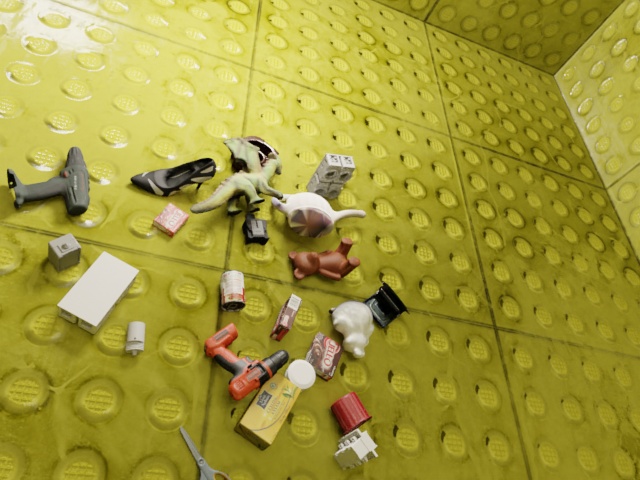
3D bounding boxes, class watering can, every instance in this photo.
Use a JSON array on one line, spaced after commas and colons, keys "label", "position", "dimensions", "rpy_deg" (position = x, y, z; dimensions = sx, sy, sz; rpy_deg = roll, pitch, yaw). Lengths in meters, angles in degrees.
[{"label": "watering can", "position": [0.005, -0.088, 1.748], "dimensions": [0.347, 0.102, 0.229], "rpy_deg": [11, 25, -10]}]

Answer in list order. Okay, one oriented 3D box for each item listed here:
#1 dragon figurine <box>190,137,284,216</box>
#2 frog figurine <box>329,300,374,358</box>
[{"label": "dragon figurine", "position": [-0.259, -0.213, 1.661], "dimensions": [0.412, 0.121, 0.244], "rpy_deg": [-9, 78, -47]}, {"label": "frog figurine", "position": [0.102, 0.267, 1.549], "dimensions": [0.136, 0.121, 0.163], "rpy_deg": [29, 33, -32]}]
